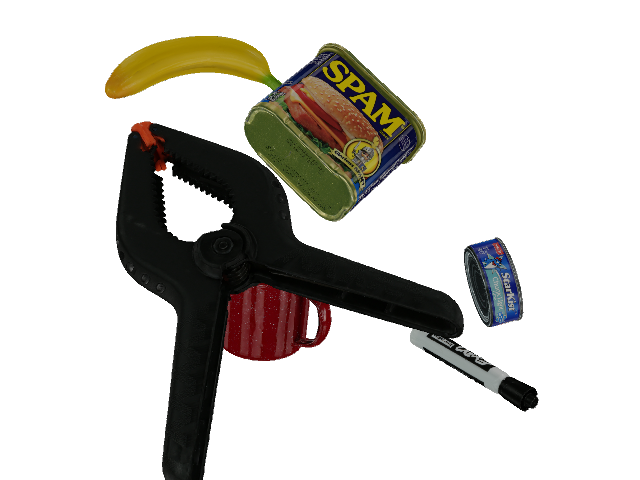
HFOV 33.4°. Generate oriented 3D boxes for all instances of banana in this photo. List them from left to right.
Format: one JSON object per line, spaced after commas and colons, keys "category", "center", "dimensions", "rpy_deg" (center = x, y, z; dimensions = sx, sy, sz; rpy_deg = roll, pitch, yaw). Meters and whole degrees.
{"category": "banana", "center": [-0.130, -0.177, 1.080], "dimensions": [0.197, 0.070, 0.037], "rpy_deg": [-7, -39, -30]}

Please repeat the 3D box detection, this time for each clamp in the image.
{"category": "clamp", "center": [-0.036, 0.011, 0.558], "dimensions": [0.164, 0.210, 0.036], "rpy_deg": [-23, -31, -10]}

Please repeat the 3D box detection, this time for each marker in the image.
{"category": "marker", "center": [0.115, 0.095, 0.803], "dimensions": [0.020, 0.020, 0.121], "rpy_deg": [0, 21, -42]}

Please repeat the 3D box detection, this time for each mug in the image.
{"category": "mug", "center": [-0.040, 0.055, 0.926], "dimensions": [0.117, 0.081, 0.093], "rpy_deg": [20, 30, 28]}

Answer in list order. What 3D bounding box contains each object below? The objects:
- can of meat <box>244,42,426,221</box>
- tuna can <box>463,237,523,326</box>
{"category": "can of meat", "center": [0.008, -0.075, 0.748], "dimensions": [0.083, 0.102, 0.058], "rpy_deg": [-43, -6, -32]}
{"category": "tuna can", "center": [0.171, 0.042, 1.064], "dimensions": [0.033, 0.086, 0.086], "rpy_deg": [-15, 1, -3]}
